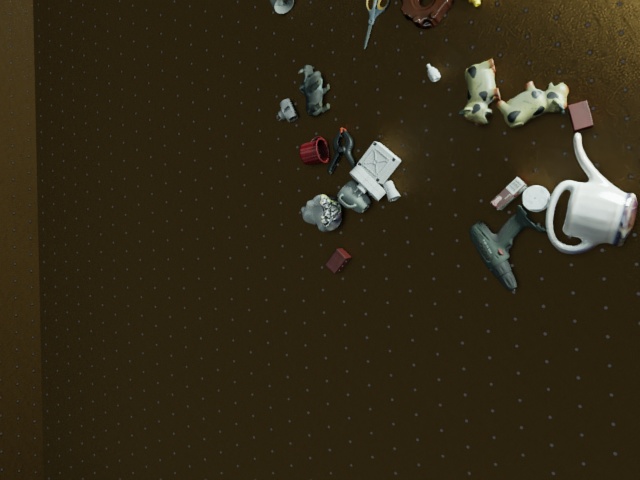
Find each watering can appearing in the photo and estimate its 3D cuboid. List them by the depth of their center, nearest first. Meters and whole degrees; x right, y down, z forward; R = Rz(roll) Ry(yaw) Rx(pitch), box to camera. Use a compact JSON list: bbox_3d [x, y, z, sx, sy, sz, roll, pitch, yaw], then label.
[{"bbox_3d":[0.779,-0.120,1.465,0.225,0.104,0.346,16,95,25],"label":"watering can"}]

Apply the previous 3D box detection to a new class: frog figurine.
[{"bbox_3d":[0.006,-0.094,1.874,0.158,0.124,0.137,-20,90,62],"label":"frog figurine"}]
